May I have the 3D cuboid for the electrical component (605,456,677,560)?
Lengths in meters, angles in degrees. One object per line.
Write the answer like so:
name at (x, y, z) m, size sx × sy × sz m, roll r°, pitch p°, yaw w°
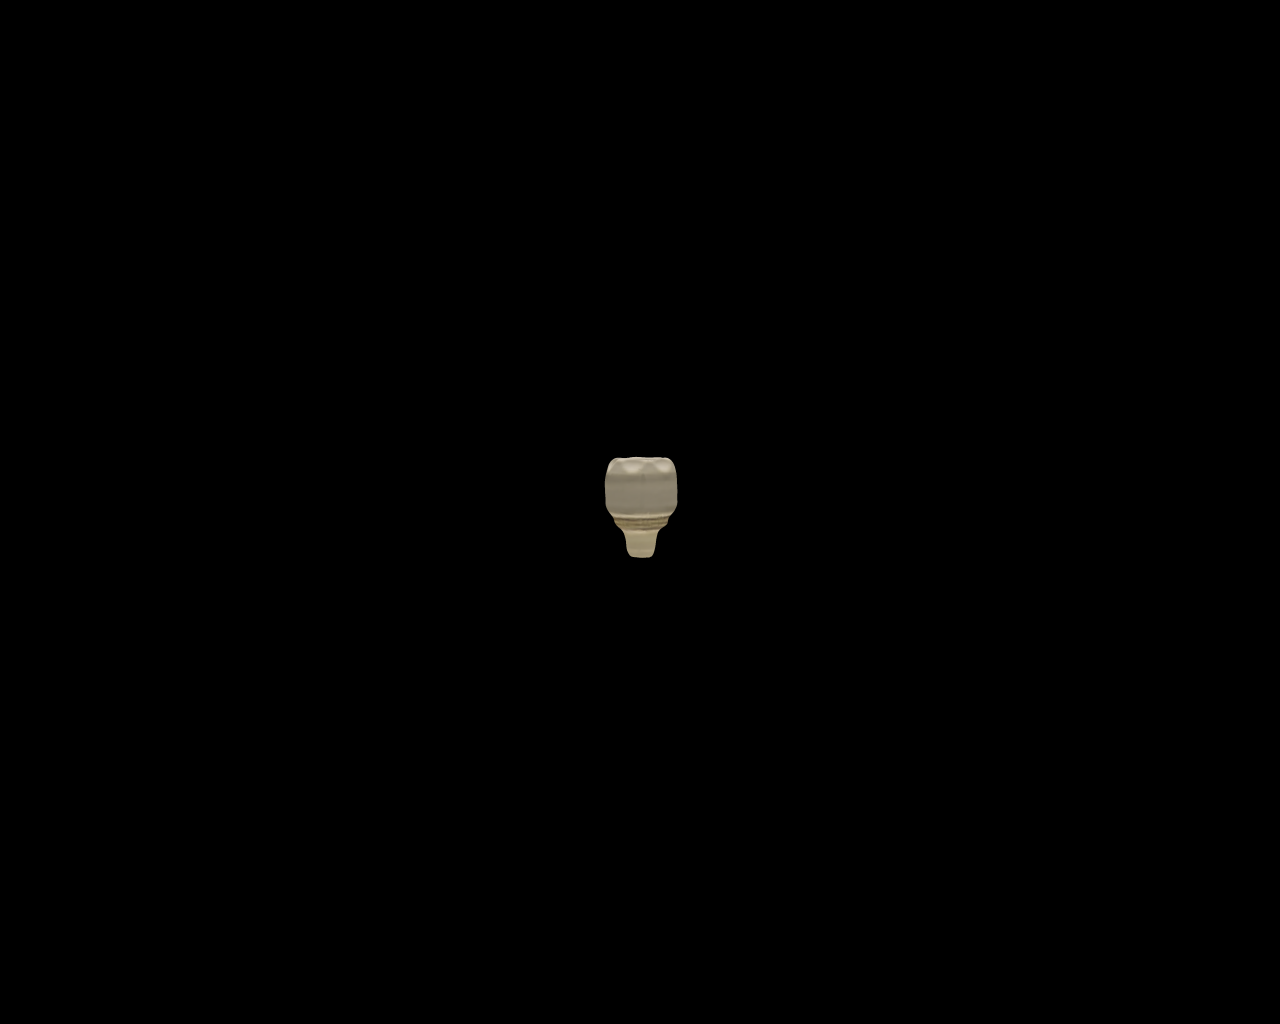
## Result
electrical component at (0.001, -0.003, 0.650) m, size 0.043 × 0.062 × 0.043 m, roll 0°, pitch 5°, yaw 0°
